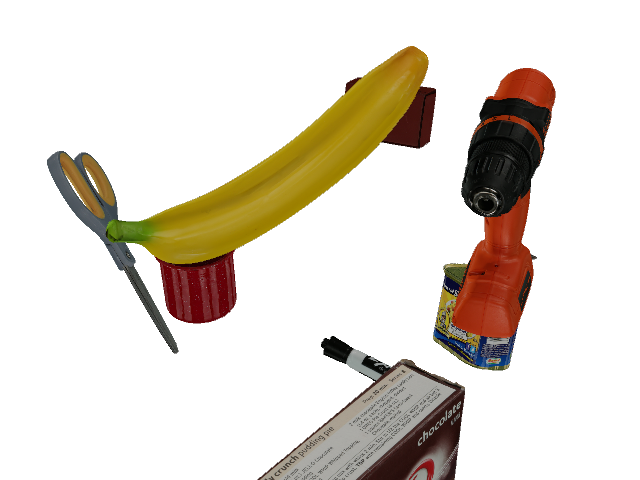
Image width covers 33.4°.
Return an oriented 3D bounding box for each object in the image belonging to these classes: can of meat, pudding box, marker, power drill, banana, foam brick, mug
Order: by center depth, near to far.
[{"bbox_3d":[0.015,0.117,0.459,0.039,0.090,0.113,25,41,30],"label":"pudding box"},{"bbox_3d":[-0.021,-0.038,0.597,0.198,0.037,0.069,-32,-15,-2],"label":"banana"},{"bbox_3d":[0.140,-0.018,0.826,0.057,0.188,0.184,13,37,15],"label":"power drill"},{"bbox_3d":[0.054,0.116,0.933,0.121,0.020,0.020,26,8,17],"label":"marker"},{"bbox_3d":[0.063,-0.120,0.995,0.078,0.051,0.053,11,17,15],"label":"foam brick"},{"bbox_3d":[0.167,0.081,1.133,0.057,0.084,0.102,0,19,-28],"label":"can of meat"},{"bbox_3d":[-0.147,0.035,1.212,0.117,0.081,0.093,26,42,36],"label":"mug"}]

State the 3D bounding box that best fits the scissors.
[{"bbox_3d":[-0.177,0.001,0.952,0.016,0.201,0.096,-27,22,12],"label":"scissors"}]
